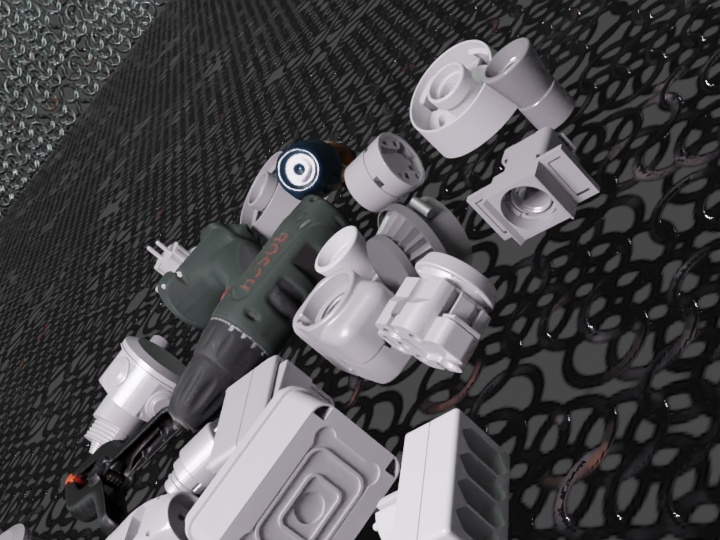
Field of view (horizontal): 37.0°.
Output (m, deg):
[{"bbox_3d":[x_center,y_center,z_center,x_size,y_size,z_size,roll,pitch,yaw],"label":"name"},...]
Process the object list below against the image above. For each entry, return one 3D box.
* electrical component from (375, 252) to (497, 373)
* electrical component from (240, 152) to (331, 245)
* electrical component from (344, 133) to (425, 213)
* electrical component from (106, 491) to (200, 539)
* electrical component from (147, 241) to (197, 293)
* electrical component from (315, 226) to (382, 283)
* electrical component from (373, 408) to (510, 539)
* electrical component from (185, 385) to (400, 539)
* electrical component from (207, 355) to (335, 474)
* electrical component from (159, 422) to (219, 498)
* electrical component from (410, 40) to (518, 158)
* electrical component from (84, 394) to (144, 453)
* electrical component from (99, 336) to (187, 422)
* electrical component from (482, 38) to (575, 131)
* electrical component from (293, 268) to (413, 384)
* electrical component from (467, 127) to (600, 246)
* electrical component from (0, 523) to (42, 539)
[{"bbox_3d":[0.051,0.026,0.686,0.057,0.058,0.078,-58,24,-14],"label":"electrical component"},{"bbox_3d":[-0.077,-0.071,1.099,0.099,0.064,0.099,-47,27,34],"label":"electrical component"},{"bbox_3d":[0.020,-0.082,0.923,0.047,0.055,0.055,-37,25,34],"label":"electrical component"},{"bbox_3d":[-0.150,0.209,0.775,0.077,0.043,0.079,-35,27,29],"label":"electrical component"},{"bbox_3d":[-0.194,-0.004,1.155,0.066,0.077,0.047,-24,33,45],"label":"electrical component"},{"bbox_3d":[0.000,0.000,0.822,0.045,0.055,0.045,-39,24,22],"label":"electrical component"},{"bbox_3d":[0.034,0.129,0.561,0.076,0.047,0.083,-33,26,29],"label":"electrical component"},{"bbox_3d":[-0.042,0.136,0.650,0.113,0.078,0.057,-54,26,-13],"label":"electrical component"},{"bbox_3d":[-0.057,0.114,0.734,0.061,0.062,0.096,-37,25,27],"label":"electrical component"},{"bbox_3d":[-0.123,0.151,0.821,0.078,0.040,0.040,-45,23,9],"label":"electrical component"},{"bbox_3d":[0.092,-0.142,0.906,0.099,0.064,0.099,-32,41,33],"label":"electrical component"},{"bbox_3d":[-0.232,0.142,1.031,0.043,0.043,0.081,-7,47,58],"label":"electrical component"},{"bbox_3d":[-0.193,0.101,0.981,0.051,0.080,0.080,-53,22,3],"label":"electrical component"},{"bbox_3d":[0.127,-0.133,0.792,0.044,0.065,0.044,-39,24,21],"label":"electrical component"},{"bbox_3d":[-0.004,0.038,0.764,0.053,0.059,0.095,-54,23,-13],"label":"electrical component"},{"bbox_3d":[0.118,-0.059,0.722,0.081,0.042,0.063,-28,28,39],"label":"electrical component"},{"bbox_3d":[-0.307,0.270,0.950,0.080,0.051,0.080,-39,24,21],"label":"electrical component"}]
